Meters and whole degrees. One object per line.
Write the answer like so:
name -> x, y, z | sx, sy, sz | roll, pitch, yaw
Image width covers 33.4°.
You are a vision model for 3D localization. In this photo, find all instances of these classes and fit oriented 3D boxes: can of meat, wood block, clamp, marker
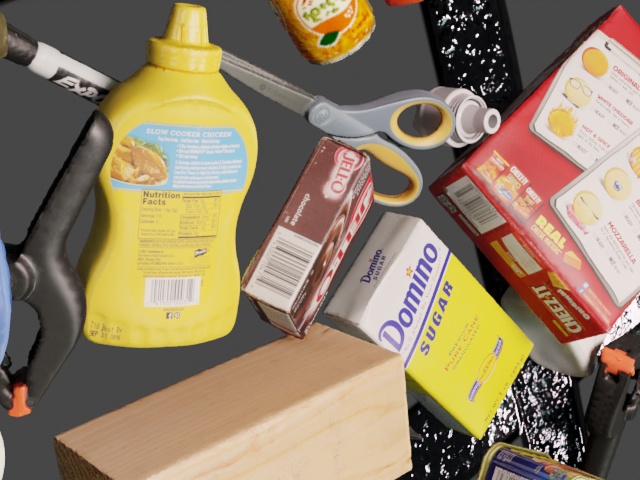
can of meat -> 0.195, 0.215, 0.901 | 0.101, 0.084, 0.057 | 21, 85, -41
wood block -> -0.049, 0.136, 0.671 | 0.205, 0.091, 0.090 | -21, 113, -36
clamp -> 0.256, 0.147, 0.929 | 0.164, 0.036, 0.209 | -63, 155, -9
clamp -> -0.156, 0.009, 0.564 | 0.120, 0.039, 0.171 | -10, 113, -1
marker -> -0.134, -0.090, 0.597 | 0.120, 0.020, 0.020 | 25, 82, -41

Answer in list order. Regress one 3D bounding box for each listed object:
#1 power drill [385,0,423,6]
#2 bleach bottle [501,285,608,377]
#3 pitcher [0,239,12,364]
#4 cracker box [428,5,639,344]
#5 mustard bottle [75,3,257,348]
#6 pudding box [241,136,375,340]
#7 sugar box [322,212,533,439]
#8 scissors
power drill -> 0.026, -0.236, 0.643 | 0.187, 0.057, 0.184 | 52, 41, -39
bleach bottle -> 0.251, -0.011, 0.917 | 0.250, 0.068, 0.102 | -53, 130, -22
pitcher -> -0.262, 0.039, 0.439 | 0.242, 0.149, 0.145 | -11, 95, -35
cracker box -> 0.210, -0.052, 0.827 | 0.164, 0.072, 0.213 | 48, 65, -4
mustard bottle -> -0.085, -0.036, 0.604 | 0.096, 0.058, 0.192 | 0, 109, -27
pudding box -> -0.005, 0.001, 0.686 | 0.113, 0.039, 0.090 | -60, 167, -11
sugar box -> 0.086, 0.067, 0.802 | 0.176, 0.048, 0.093 | 45, 70, -38
scissors -> 0.018, -0.094, 0.709 | 0.096, 0.016, 0.201 | -41, 128, 8
